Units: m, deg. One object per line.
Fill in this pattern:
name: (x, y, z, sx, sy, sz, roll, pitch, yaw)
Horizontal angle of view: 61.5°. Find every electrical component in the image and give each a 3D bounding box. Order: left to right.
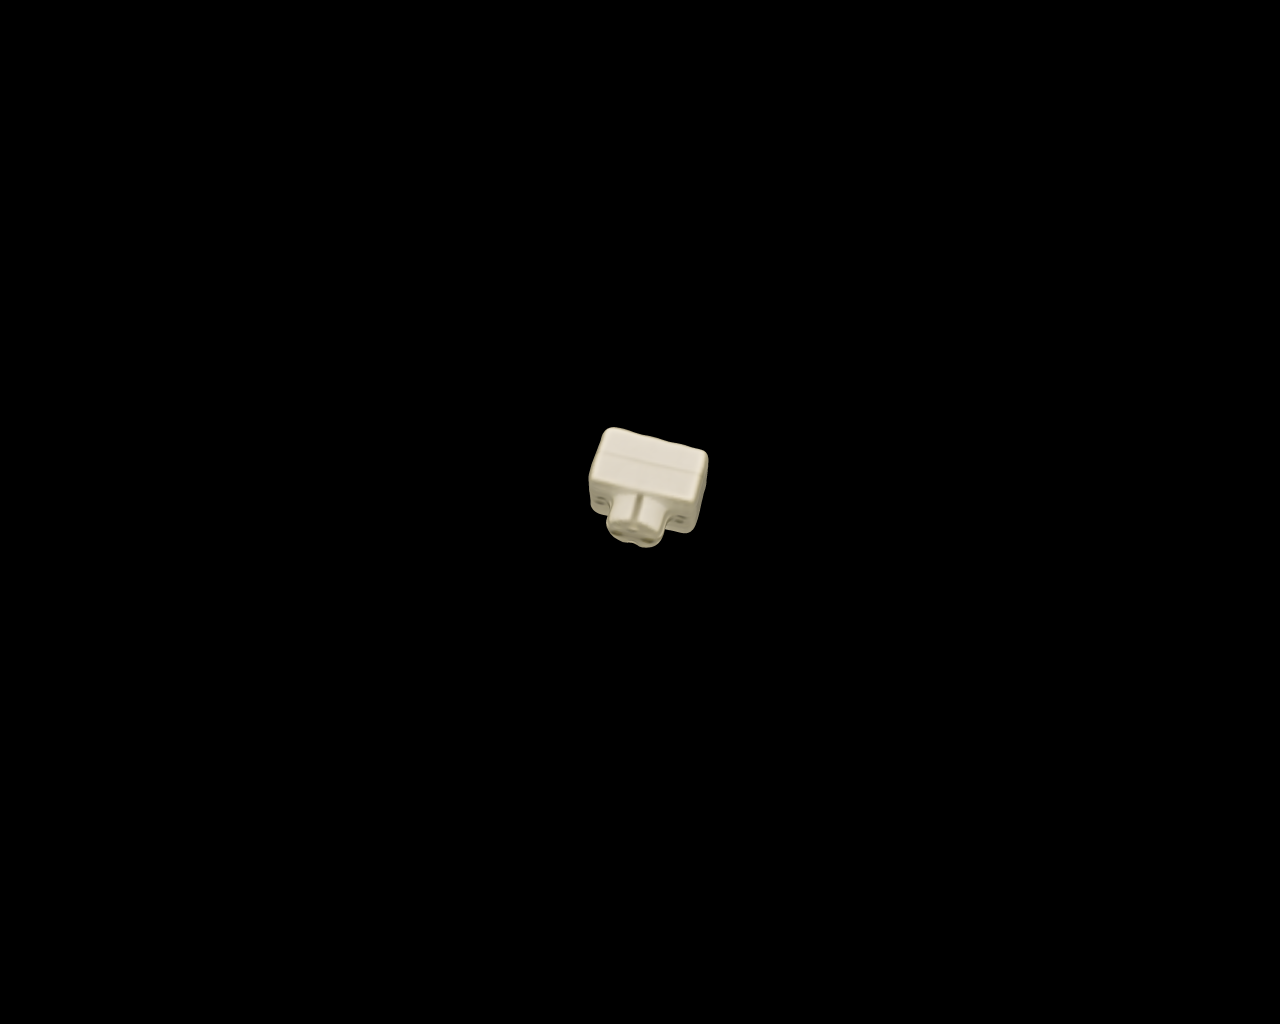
electrical component: (0.001, -0.003, 0.650, 0.066, 0.077, 0.047, 14, -26, 7)
